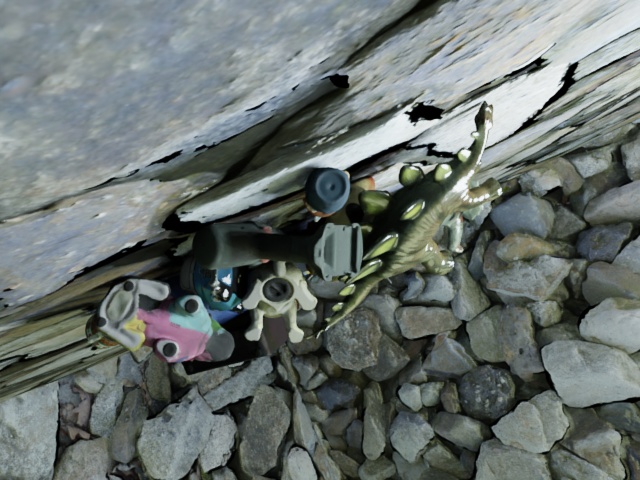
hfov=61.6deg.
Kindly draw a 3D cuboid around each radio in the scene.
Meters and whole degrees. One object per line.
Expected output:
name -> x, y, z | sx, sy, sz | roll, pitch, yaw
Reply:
radio -> -0.170, 0.194, 1.077 | 0.230, 0.073, 0.131 | -20, -173, 26

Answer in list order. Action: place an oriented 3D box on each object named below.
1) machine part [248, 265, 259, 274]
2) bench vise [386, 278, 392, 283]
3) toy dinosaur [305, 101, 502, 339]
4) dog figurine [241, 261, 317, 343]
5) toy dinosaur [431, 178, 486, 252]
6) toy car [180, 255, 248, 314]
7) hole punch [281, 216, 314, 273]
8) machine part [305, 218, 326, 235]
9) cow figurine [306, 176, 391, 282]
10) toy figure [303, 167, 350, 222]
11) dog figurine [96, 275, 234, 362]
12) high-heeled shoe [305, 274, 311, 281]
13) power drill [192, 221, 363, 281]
machine part -> -0.151, 0.046, 1.007 | 0.139, 0.084, 0.039 | -34, 157, -27
bench vise -> 0.192, -0.006, 1.453 | 0.224, 0.129, 0.240 | -14, 138, -20
toy dinosaur -> 0.120, -0.003, 0.824 | 0.198, 0.105, 0.470 | -1, 132, -36
dog figurine -> -0.079, 0.067, 0.962 | 0.121, 0.191, 0.172 | 14, 119, -14
toy dinosaur -> 0.257, -0.078, 1.246 | 0.131, 0.192, 0.404 | 18, -171, 39
toy car -> -0.181, 0.065, 0.894 | 0.103, 0.109, 0.161 | 0, 169, 7
hole punch -> -0.026, 0.008, 1.070 | 0.142, 0.092, 0.115 | -19, 170, -12
machine part -> 0.057, -0.011, 1.007 | 0.179, 0.056, 0.179 | -20, 143, -16
cow figurine -> 0.035, -0.004, 0.890 | 0.127, 0.086, 0.194 | -13, 137, -25
toy figure -> 0.009, -0.061, 0.704 | 0.064, 0.057, 0.154 | -15, 178, -5
dog figurine -> -0.239, 0.142, 0.877 | 0.192, 0.108, 0.219 | 18, 165, 6
high-heeled shoe -> -0.055, 0.066, 1.530 | 0.249, 0.086, 0.145 | -18, 168, -41
power drill -> -0.047, 0.006, 0.757 | 0.208, 0.086, 0.232 | 10, -174, 31
